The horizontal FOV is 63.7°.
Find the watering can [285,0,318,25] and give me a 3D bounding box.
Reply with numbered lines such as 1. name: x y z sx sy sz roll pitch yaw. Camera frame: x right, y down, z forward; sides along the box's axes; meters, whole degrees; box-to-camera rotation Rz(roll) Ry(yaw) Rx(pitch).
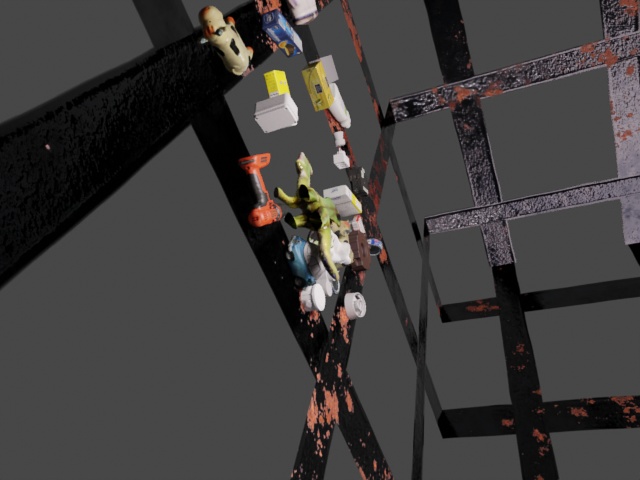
1. watering can: -0.073 -0.954 1.990 0.103 0.220 0.355 -11 27 20

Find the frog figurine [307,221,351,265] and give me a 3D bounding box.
1. frog figurine: 0.030 0.024 1.675 0.122 0.140 0.156 -30 -41 2

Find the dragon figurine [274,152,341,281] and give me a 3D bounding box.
1. dragon figurine: 0.005 -0.078 1.542 0.121 0.413 0.244 -30 -10 29
